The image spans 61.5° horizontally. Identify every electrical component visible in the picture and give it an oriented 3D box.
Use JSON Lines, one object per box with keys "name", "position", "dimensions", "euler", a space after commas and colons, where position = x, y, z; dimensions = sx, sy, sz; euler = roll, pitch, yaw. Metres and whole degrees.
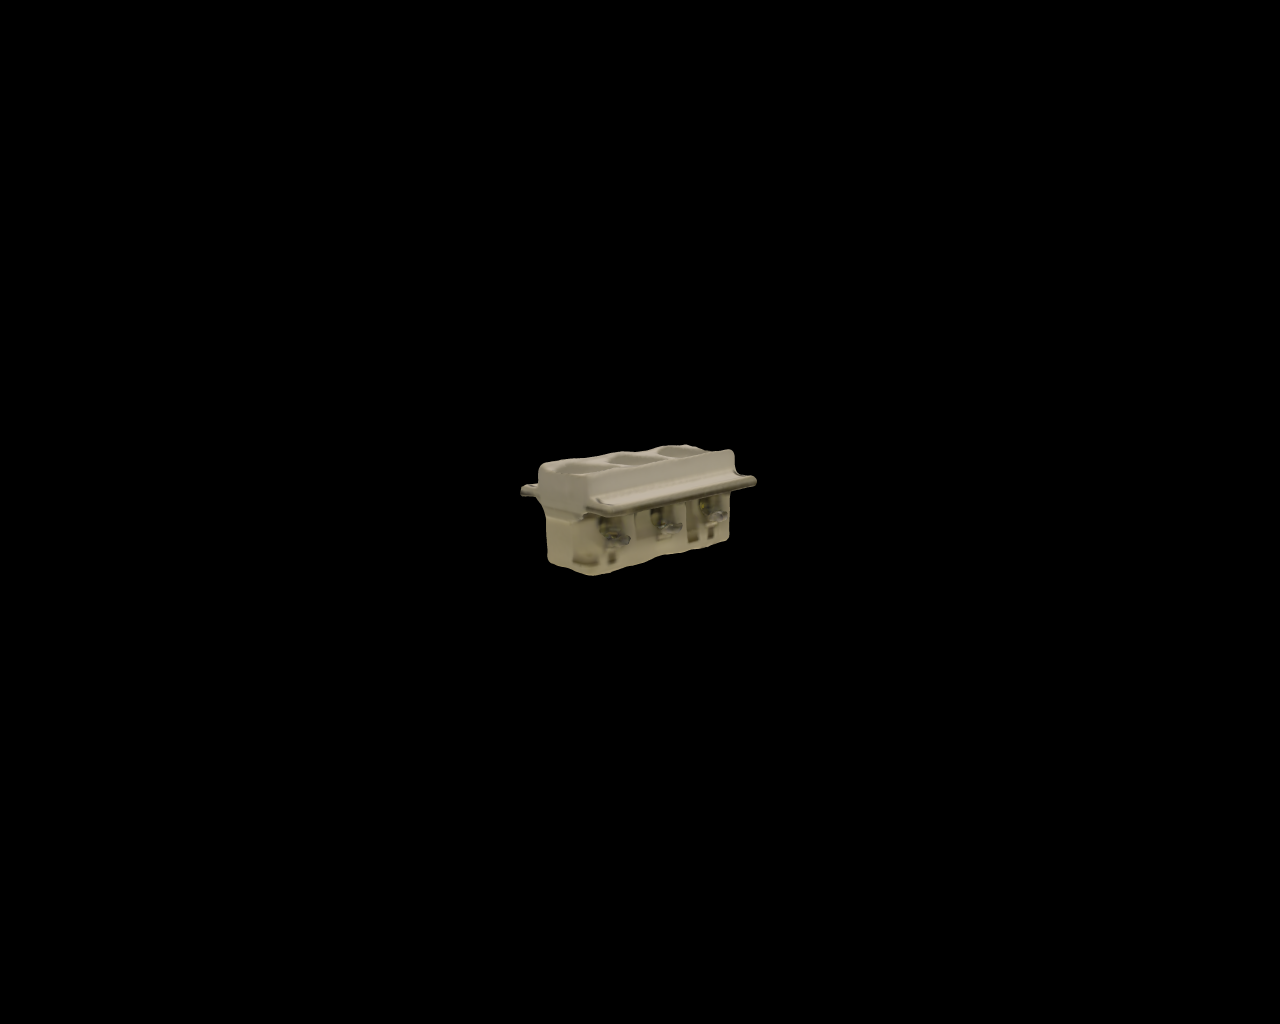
{"name": "electrical component", "position": [0.001, -0.003, 0.650], "dimensions": [0.121, 0.063, 0.079], "euler": [-11, 17, -42]}
